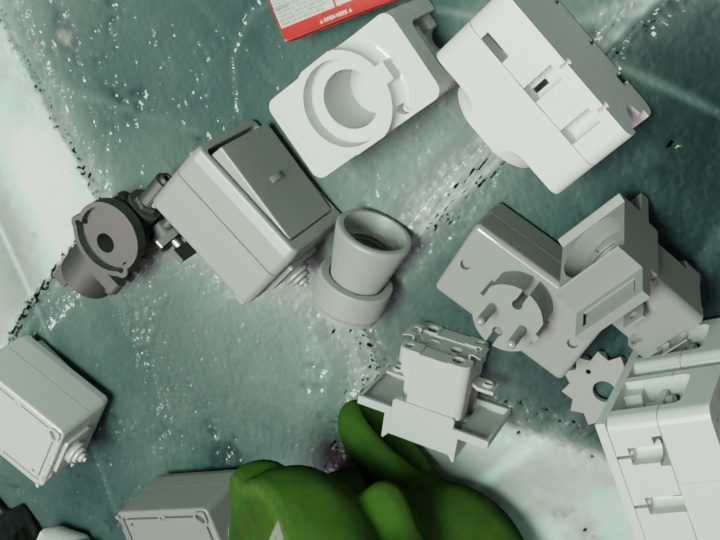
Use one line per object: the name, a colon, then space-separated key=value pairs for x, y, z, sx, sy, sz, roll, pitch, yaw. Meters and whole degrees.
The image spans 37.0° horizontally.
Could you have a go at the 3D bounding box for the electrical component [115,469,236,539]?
electrical component: x=-0.117 y=0.177 z=0.744 sx=0.096 sy=0.061 sz=0.061 roll=-10 pitch=107 yaw=31

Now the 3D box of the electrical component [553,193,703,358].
electrical component: x=0.133 y=0.005 z=0.526 sx=0.064 sy=0.081 sz=0.042 roll=37 pitch=127 yaw=-15

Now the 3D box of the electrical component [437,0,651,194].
electrical component: x=0.086 y=-0.088 z=0.521 sx=0.089 sy=0.050 sz=0.056 roll=49 pitch=125 yaw=0

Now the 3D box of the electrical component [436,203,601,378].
electrical component: x=0.082 y=0.017 z=0.557 sx=0.083 sy=0.076 sz=0.047 roll=37 pitch=124 yaw=8

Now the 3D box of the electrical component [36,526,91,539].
electrical component: x=-0.221 y=0.225 z=0.832 sx=0.062 sy=0.043 sz=0.043 roll=11 pitch=117 yaw=22

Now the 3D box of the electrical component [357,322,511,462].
electrical component: x=0.045 y=0.067 z=0.621 sx=0.081 sy=0.042 sz=0.063 roll=17 pitch=115 yaw=20

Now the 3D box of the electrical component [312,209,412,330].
electrical component: x=0.000 y=0.000 z=0.611 sx=0.045 sy=0.045 sz=0.055 roll=30 pitch=123 yaw=13

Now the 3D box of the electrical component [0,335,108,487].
electrical component: x=-0.226 y=0.101 z=0.766 sx=0.096 sy=0.061 sz=0.061 roll=36 pitch=124 yaw=9

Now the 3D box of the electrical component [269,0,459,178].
electrical component: x=0.003 y=-0.093 z=0.559 sx=0.089 sy=0.056 sz=0.050 roll=-31 pitch=96 yaw=35

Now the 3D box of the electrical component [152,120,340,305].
electrical component: x=-0.057 y=-0.031 z=0.616 sx=0.096 sy=0.062 sz=0.061 roll=47 pitch=125 yaw=1

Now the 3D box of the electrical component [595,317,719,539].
electrical component: x=0.187 y=0.128 z=0.534 sx=0.060 sy=0.105 sz=0.186 roll=-14 pitch=106 yaw=32
